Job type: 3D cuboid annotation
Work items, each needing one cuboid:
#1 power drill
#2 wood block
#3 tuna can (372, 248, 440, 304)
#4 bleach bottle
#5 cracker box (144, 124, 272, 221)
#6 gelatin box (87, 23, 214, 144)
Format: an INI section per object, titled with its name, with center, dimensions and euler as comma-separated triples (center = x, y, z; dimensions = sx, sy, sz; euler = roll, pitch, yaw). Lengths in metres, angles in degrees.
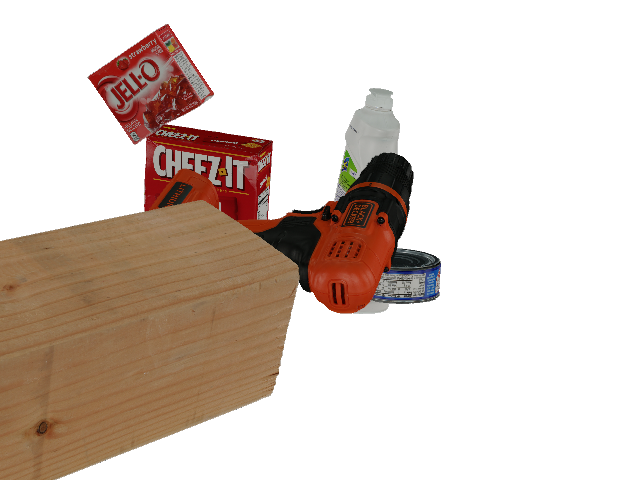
[power drill]
center = -0.029, -0.017, 0.811
dimensions = 0.188, 0.057, 0.184
euler = 2, 31, 16
[wood block]
center = -0.120, 0.052, 0.548
dimensions = 0.205, 0.091, 0.090
euler = -15, 38, -44
[tuna can]
center = 0.068, 0.031, 0.987
dimensions = 0.086, 0.034, 0.086
euler = 2, 12, -1
[bleach bottle]
center = 0.054, -0.048, 1.237
dimensions = 0.068, 0.251, 0.103
euler = 0, 22, -23
[cracker box]
center = -0.158, -0.040, 1.479
dimensions = 0.164, 0.214, 0.072
euler = 10, 23, 11
[gelatin box]
center = -0.149, -0.135, 0.932
dimensions = 0.089, 0.073, 0.030
euler = -24, 16, 32
